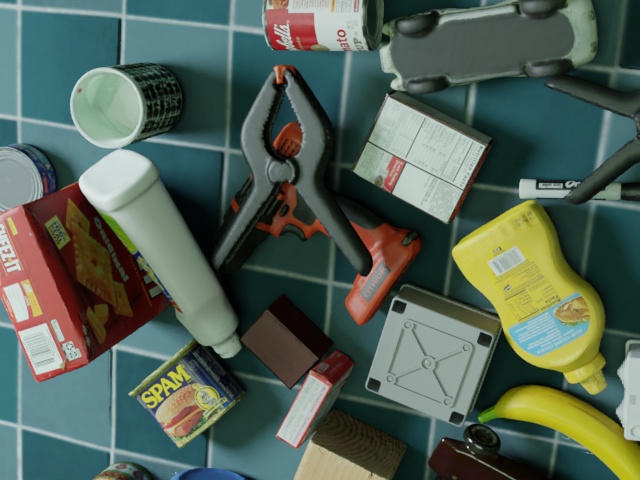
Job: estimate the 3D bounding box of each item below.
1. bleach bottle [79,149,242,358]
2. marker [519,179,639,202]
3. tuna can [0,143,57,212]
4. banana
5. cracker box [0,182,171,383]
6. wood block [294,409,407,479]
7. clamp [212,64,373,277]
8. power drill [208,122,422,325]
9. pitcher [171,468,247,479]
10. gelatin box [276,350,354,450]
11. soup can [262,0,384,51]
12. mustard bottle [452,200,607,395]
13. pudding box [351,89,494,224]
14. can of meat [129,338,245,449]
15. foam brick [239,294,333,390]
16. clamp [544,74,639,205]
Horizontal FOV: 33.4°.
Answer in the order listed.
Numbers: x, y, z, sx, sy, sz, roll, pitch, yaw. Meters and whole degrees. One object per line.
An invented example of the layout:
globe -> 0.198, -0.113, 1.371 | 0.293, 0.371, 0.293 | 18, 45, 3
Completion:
bleach bottle -> -0.146, 0.027, 1.090 | 0.068, 0.103, 0.250 | -39, 121, -15
marker -> 0.249, -0.046, 1.000 | 0.121, 0.020, 0.020 | 3, 105, 18
tuna can -> -0.338, -0.064, 1.192 | 0.086, 0.033, 0.086 | 5, 105, 18
banana -> 0.258, 0.193, 1.053 | 0.198, 0.037, 0.070 | 27, 131, 13
cracker box -> -0.239, 0.027, 1.083 | 0.072, 0.213, 0.164 | -19, 97, 20
wood block -> 0.006, 0.298, 1.136 | 0.091, 0.090, 0.206 | 26, 110, 10
clamp -> -0.021, -0.061, 1.025 | 0.165, 0.036, 0.210 | 8, 101, 17
power drill -> -0.007, 0.001, 1.081 | 0.188, 0.057, 0.185 | 37, 112, 7
pitcher -> -0.145, 0.380, 1.198 | 0.149, 0.145, 0.243 | 13, 104, 3
gelatin box -> -0.004, 0.165, 1.113 | 0.030, 0.073, 0.089 | 31, 112, 12
soup can -> 0.004, -0.214, 1.015 | 0.102, 0.068, 0.068 | 4, 105, 18
mustard bottle -> 0.215, 0.064, 1.019 | 0.096, 0.058, 0.191 | -32, 92, 25
pudding box -> 0.098, -0.081, 1.034 | 0.113, 0.039, 0.090 | 28, 110, 8
can of meat -> -0.145, 0.168, 1.173 | 0.102, 0.057, 0.084 | -39, 92, 24
foam brick -> -0.035, 0.107, 1.121 | 0.078, 0.053, 0.051 | 44, 113, 4
clamp -> 0.289, -0.093, 0.960 | 0.172, 0.039, 0.120 | 0, 100, 19
